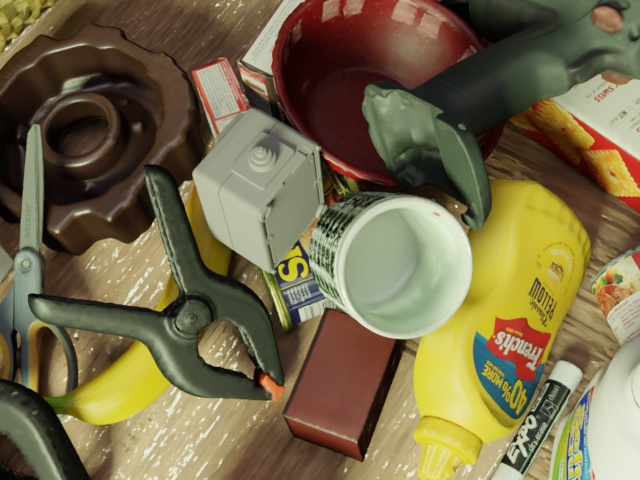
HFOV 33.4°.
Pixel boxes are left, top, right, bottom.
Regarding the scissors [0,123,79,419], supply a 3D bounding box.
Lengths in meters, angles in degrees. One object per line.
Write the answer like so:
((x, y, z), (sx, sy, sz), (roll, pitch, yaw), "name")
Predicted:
((-0.215, 0.028, 0.731), (0.096, 0.016, 0.202), (-14, 84, 12), "scissors")

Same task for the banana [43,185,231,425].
((-0.106, 0.051, 0.713), (0.197, 0.069, 0.037), (-55, 35, -10), "banana")

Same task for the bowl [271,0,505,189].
((0.041, -0.094, 0.720), (0.162, 0.055, 0.162), (6, 63, -12), "bowl")

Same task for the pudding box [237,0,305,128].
((-0.012, -0.140, 0.783), (0.039, 0.090, 0.113), (24, 70, 17), "pudding box")

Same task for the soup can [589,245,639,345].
((0.222, 0.058, 0.666), (0.068, 0.068, 0.102), (-20, 63, -3), "soup can")

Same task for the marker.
((0.129, 0.130, 0.670), (0.020, 0.020, 0.121), (28, 71, 19), "marker")

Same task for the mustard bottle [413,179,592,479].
((0.106, 0.063, 0.665), (0.058, 0.096, 0.191), (8, 62, 43), "mustard bottle")

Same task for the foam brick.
((0.016, 0.093, 0.685), (0.051, 0.053, 0.078), (17, 68, 15), "foam brick")

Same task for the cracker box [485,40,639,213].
((0.241, -0.111, 0.746), (0.214, 0.072, 0.164), (40, 76, 21), "cracker box")

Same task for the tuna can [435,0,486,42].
((0.091, -0.166, 0.785), (0.086, 0.086, 0.034), (-13, 65, 1), "tuna can")

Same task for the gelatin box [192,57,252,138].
((-0.059, -0.075, 0.766), (0.030, 0.073, 0.089), (-21, 62, -5), "gelatin box")

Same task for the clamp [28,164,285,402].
((-0.084, 0.036, 0.681), (0.171, 0.039, 0.120), (34, 91, -20), "clamp")

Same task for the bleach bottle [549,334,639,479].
((0.161, 0.103, 0.549), (0.068, 0.251, 0.102), (8, 65, 11), "bleach bottle")

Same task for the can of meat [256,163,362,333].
((-0.005, 0.001, 0.732), (0.084, 0.057, 0.102), (-21, 63, -6), "can of meat")

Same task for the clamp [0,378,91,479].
((-0.236, 0.120, 0.689), (0.210, 0.036, 0.165), (41, 115, 5), "clamp")
